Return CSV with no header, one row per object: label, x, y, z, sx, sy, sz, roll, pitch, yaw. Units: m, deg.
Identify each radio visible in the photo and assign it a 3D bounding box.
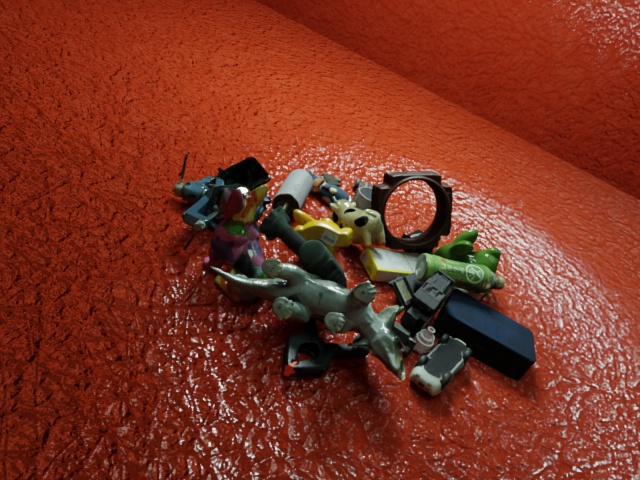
radio,0.390,0.218,1.274,0.230,0.073,0.131,30,32,4

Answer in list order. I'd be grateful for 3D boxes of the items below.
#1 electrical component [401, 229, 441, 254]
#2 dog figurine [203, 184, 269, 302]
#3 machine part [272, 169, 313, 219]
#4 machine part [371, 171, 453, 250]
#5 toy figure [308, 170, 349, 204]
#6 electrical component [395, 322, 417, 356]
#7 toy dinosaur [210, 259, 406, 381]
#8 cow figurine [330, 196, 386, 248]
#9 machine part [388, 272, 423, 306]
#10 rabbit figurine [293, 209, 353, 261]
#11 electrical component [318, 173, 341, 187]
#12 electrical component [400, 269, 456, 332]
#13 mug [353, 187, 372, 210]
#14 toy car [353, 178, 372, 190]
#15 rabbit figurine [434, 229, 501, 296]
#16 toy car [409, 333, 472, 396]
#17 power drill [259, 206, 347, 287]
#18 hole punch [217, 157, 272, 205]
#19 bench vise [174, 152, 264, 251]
electrical component,0.288,0.008,1.527,0.119,0.047,0.075,-11,48,-44
dog figurine,-0.153,-0.006,1.088,0.108,0.219,0.192,-13,47,-40
machine part,-0.072,-0.126,1.445,0.079,0.079,0.243,25,31,-1
machine part,0.240,-0.078,1.406,0.201,0.201,0.087,-2,14,-9
toy figure,0.012,-0.147,1.549,0.154,0.064,0.058,32,48,9
electrical component,0.159,0.205,1.163,0.102,0.045,0.078,32,4,5
toy dinosaur,0.000,0.123,1.036,0.405,0.131,0.192,22,-13,20
cow figurine,0.087,-0.049,1.388,0.085,0.127,0.195,-4,7,-31
machine part,0.234,0.109,1.317,0.139,0.039,0.084,-26,81,-31
rabbit figurine,-0.003,-0.004,1.314,0.162,0.121,0.173,20,17,8
electrical component,0.031,-0.176,1.642,0.094,0.021,0.063,2,39,-34
electrical component,0.238,0.146,1.215,0.058,0.114,0.134,36,52,19
mug,0.119,-0.089,1.497,0.081,0.107,0.110,-1,36,-38
toy car,0.144,-0.132,1.629,0.089,0.053,0.202,19,34,-5
rabbit figurine,0.392,0.057,1.458,0.170,0.158,0.121,16,40,13
toy car,0.259,0.260,1.138,0.074,0.056,0.202,33,31,24
power drill,-0.033,0.032,1.162,0.207,0.086,0.231,48,-4,21
hole punch,-0.193,-0.137,1.390,0.116,0.092,0.142,-26,56,-17
bench vise,-0.251,-0.077,1.216,0.224,0.128,0.241,27,25,0
